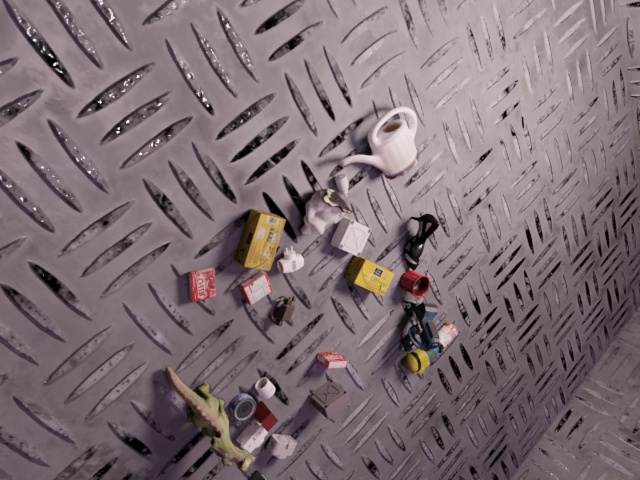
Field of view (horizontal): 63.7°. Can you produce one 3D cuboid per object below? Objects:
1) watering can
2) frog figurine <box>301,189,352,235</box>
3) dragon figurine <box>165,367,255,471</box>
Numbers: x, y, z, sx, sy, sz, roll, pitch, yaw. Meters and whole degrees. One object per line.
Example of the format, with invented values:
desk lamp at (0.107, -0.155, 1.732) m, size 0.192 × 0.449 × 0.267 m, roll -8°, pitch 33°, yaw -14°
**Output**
watering can at (0.216, -0.295, 1.734) m, size 0.351 × 0.105 × 0.220 m, roll -44°, pitch 125°, yaw -17°
frog figurine at (0.005, -0.084, 1.669) m, size 0.137 × 0.125 × 0.157 m, roll 10°, pitch 136°, yaw -46°
dragon figurine at (-0.318, 0.557, 1.532) m, size 0.123 × 0.246 × 0.402 m, roll -41°, pitch 127°, yaw -12°
